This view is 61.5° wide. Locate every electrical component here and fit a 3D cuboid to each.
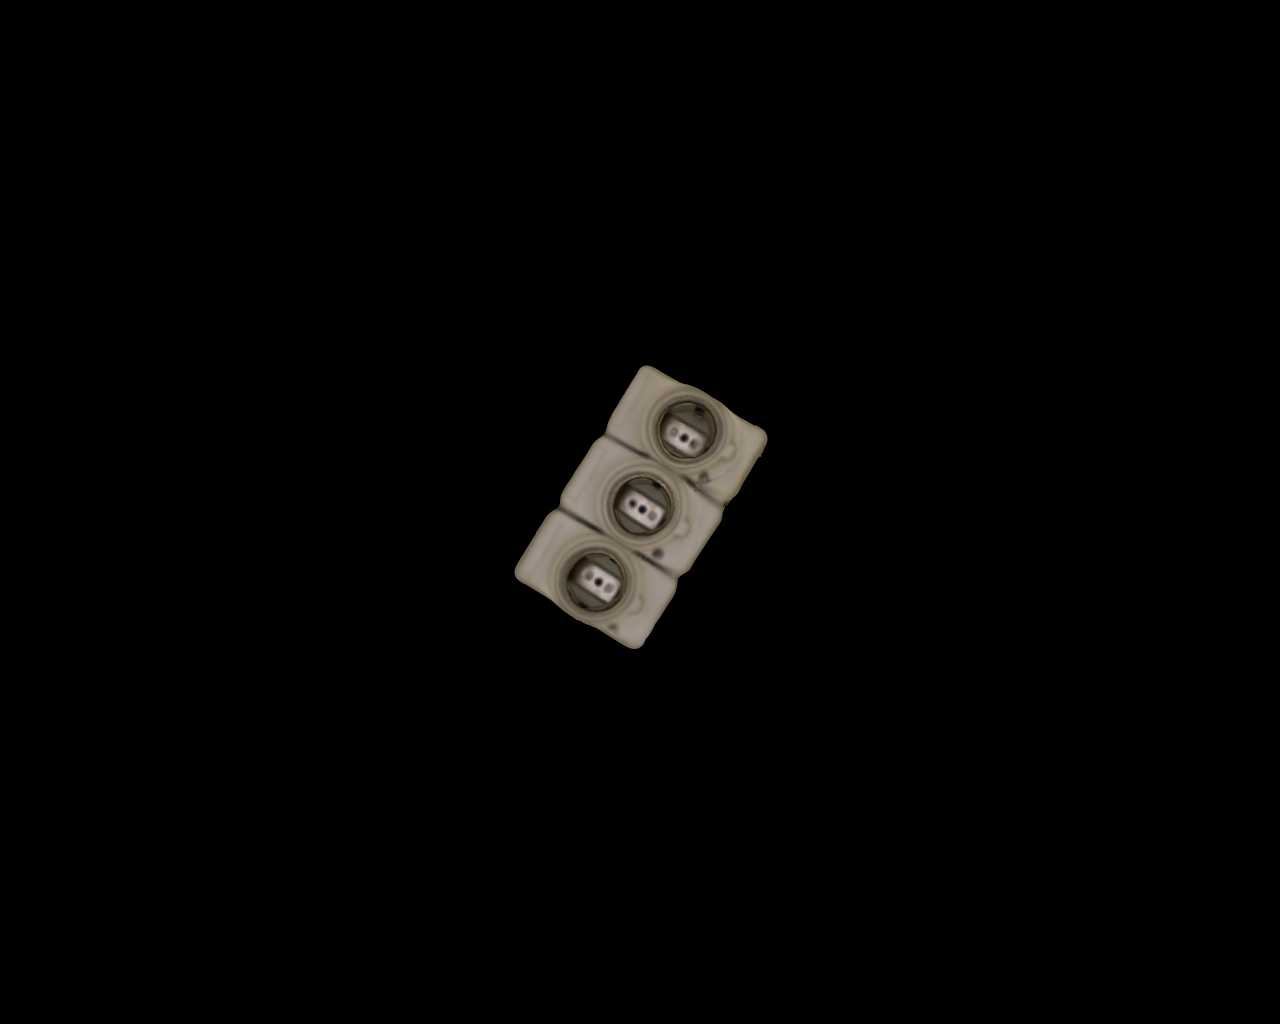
[{"bbox_3d":[0.001,-0.003,0.650,0.089,0.150,0.061,32,-4,2],"label":"electrical component"}]
